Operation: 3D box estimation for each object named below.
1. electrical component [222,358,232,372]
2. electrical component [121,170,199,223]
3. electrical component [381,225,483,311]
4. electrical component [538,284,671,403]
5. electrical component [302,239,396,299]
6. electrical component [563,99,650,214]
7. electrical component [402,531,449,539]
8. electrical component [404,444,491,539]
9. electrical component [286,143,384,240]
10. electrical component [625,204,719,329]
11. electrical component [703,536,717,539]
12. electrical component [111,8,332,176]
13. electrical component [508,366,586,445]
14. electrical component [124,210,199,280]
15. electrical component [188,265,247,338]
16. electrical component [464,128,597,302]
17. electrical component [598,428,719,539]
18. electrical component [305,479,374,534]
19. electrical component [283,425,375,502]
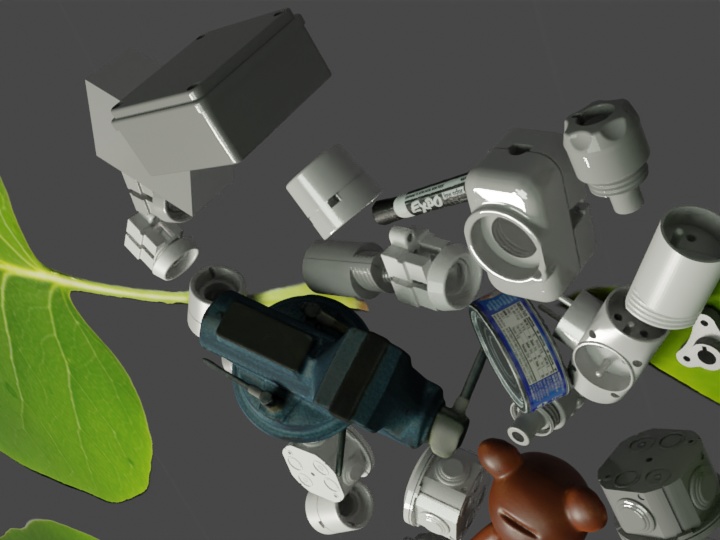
[{"bbox_3d":[-0.101,0.082,1.012,0.046,0.040,0.040,-5,123,41],"label":"electrical component"},{"bbox_3d":[-0.166,-0.068,0.911,0.055,0.048,0.066,26,143,37],"label":"electrical component"},{"bbox_3d":[0.052,0.001,0.759,0.055,0.048,0.066,18,141,43],"label":"electrical component"},{"bbox_3d":[0.152,0.039,0.696,0.079,0.044,0.077,34,145,14],"label":"electrical component"},{"bbox_3d":[0.000,0.000,0.813,0.081,0.043,0.043,5,131,43],"label":"electrical component"},{"bbox_3d":[0.141,-0.061,0.600,0.043,0.043,0.062,3,131,45],"label":"electrical component"},{"bbox_3d":[0.067,0.274,1.041,0.062,0.043,0.043,7,132,44],"label":"electrical component"},{"bbox_3d":[0.074,0.184,0.905,0.051,0.080,0.080,22,141,22],"label":"electrical component"},{"bbox_3d":[-0.019,-0.057,0.763,0.047,0.055,0.055,50,146,-2],"label":"electrical component"},{"bbox_3d":[0.184,0.005,0.626,0.043,0.043,0.081,31,144,18],"label":"electrical component"},{"bbox_3d":[0.245,0.243,0.818,0.100,0.048,0.099,12,135,38],"label":"electrical component"},{"bbox_3d":[-0.094,-0.118,0.725,0.109,0.108,0.056,-1,129,47],"label":"electrical component"},{"bbox_3d":[0.128,0.098,0.768,0.048,0.062,0.048,28,143,23],"label":"electrical component"},{"bbox_3d":[-0.180,-0.024,0.974,0.055,0.048,0.066,45,147,12],"label":"electrical component"},{"bbox_3d":[-0.128,0.029,0.969,0.055,0.055,0.047,30,140,20],"label":"electrical component"},{"bbox_3d":[0.103,-0.030,0.658,0.054,0.059,0.095,13,136,38],"label":"electrical component"},{"bbox_3d":[0.205,0.148,0.728,0.080,0.080,0.051,-8,116,50],"label":"electrical component"},{"bbox_3d":[-0.019,0.236,1.082,0.047,0.055,0.055,-20,111,50],"label":"electrical component"},{"bbox_3d":[-0.030,0.178,1.032,0.080,0.051,0.080,27,143,23],"label":"electrical component"}]
